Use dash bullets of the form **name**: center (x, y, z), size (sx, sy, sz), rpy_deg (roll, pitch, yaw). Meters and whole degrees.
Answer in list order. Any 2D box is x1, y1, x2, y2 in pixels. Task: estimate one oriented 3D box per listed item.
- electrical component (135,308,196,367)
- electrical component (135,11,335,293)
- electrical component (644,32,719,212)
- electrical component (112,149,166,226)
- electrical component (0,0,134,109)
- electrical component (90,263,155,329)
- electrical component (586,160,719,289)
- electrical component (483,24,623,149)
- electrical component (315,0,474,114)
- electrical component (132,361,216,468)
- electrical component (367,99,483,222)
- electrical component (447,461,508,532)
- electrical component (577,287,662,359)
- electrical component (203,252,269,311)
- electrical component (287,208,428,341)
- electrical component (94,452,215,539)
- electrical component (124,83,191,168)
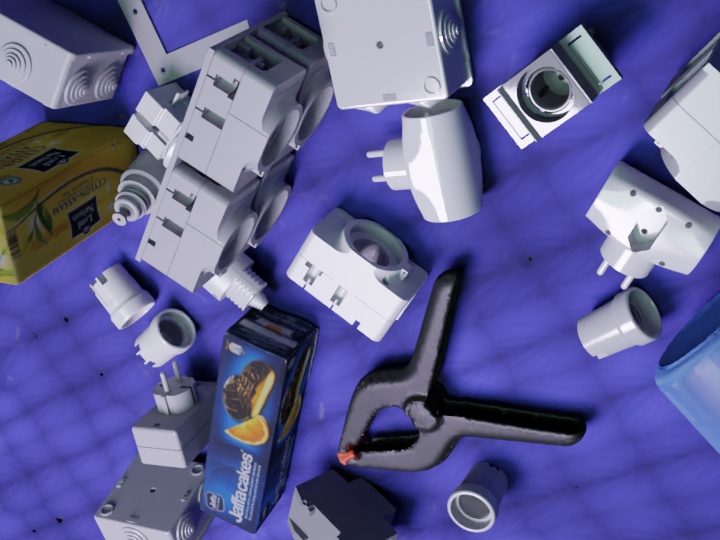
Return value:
- **electrical component**: center (-0.172, 0.061, 0.947), size (0.040, 0.040, 0.046), rpy_deg (49, 132, -4)
- **electrical component**: center (-0.086, -0.082, 0.787), size (0.060, 0.105, 0.186), rpy_deg (33, 125, 8)
- **electrical component**: center (0.259, -0.051, 0.631), size (0.186, 0.105, 0.060), rpy_deg (43, 126, 1)
- **electrical component**: center (-0.174, -0.064, 0.862), size (0.040, 0.078, 0.040), rpy_deg (14, 135, 14)
- **electrical component**: center (-0.237, -0.166, 0.825), size (0.100, 0.100, 0.048), rpy_deg (30, 112, 10)
- **electrical component**: center (-0.210, 0.022, 0.945), size (0.046, 0.040, 0.040), rpy_deg (50, 126, 3)
- **electrical component**: center (0.187, -0.022, 0.720), size (0.077, 0.043, 0.079), rpy_deg (31, 125, 8)
- **electrical component**: center (0.126, -0.119, 0.688), size (0.081, 0.064, 0.042), rpy_deg (-34, 96, 35)
- **electrical component**: center (0.022, -0.158, 0.729), size (0.100, 0.048, 0.099), rpy_deg (-1, 114, 27)
- **electrical component**: center (-0.159, 0.117, 0.941), size (0.047, 0.083, 0.075), rpy_deg (1, 115, 26)
- **electrical component**: center (0.042, -0.076, 0.763), size (0.079, 0.044, 0.077), rpy_deg (-2, 114, 27)
- **electrical component**: center (0.097, 0.182, 0.870), size (0.040, 0.046, 0.040), rpy_deg (12, 120, 21)
- **electrical component**: center (0.182, 0.039, 0.758), size (0.046, 0.040, 0.040), rpy_deg (-32, 98, 40)
- **electrical component**: center (-0.108, 0.003, 0.881), size (0.081, 0.043, 0.043), rpy_deg (41, 126, 2)
- **electrical component**: center (0.000, 0.000, 0.821), size (0.089, 0.050, 0.055), rpy_deg (37, 126, 5)
- **electrical component**: center (-0.186, 0.220, 1.000), size (0.100, 0.099, 0.048), rpy_deg (5, 130, 24)
- **electrical component**: center (-0.146, -0.109, 0.841), size (0.055, 0.048, 0.066), rpy_deg (46, 126, 8)
